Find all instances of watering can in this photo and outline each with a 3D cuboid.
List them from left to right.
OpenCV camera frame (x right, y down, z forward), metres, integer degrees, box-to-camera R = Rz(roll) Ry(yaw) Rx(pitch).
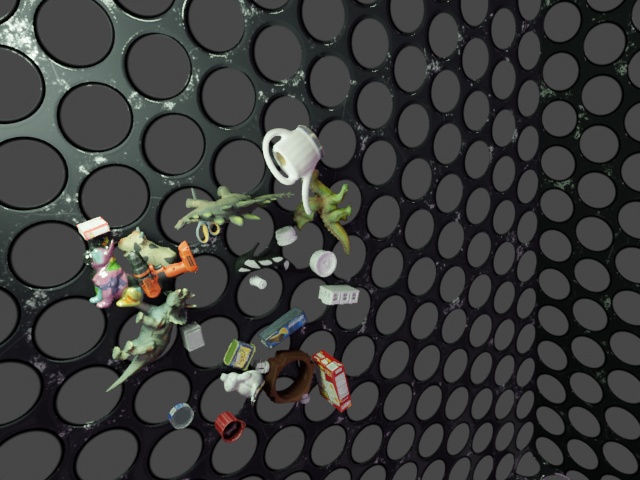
[{"bbox_3d":[-0.073,-0.283,1.944,0.227,0.104,0.343,-43,113,-21],"label":"watering can"}]

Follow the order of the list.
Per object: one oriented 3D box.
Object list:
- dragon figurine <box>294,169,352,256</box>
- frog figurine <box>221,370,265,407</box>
[{"bbox_3d":[0.006,-0.105,2.080,0.243,0.123,0.405,-11,106,-16],"label":"dragon figurine"},{"bbox_3d":[-0.300,0.546,1.982,0.125,0.160,0.134,-58,171,-30],"label":"frog figurine"}]
